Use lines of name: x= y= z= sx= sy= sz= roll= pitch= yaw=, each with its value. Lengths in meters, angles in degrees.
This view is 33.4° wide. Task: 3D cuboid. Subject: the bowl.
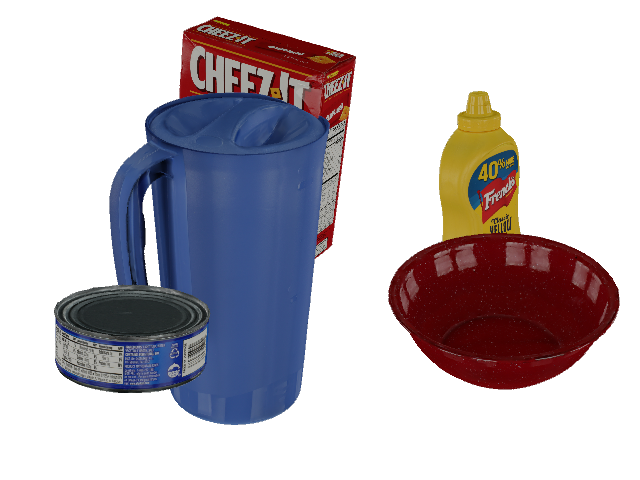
bowl: x=0.130 y=0.058 z=0.769 sx=0.162 sy=0.055 sz=0.162 roll=-3 pitch=31 yaw=2

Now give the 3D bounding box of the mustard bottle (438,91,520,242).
mustard bottle: x=0.156 y=-0.049 z=1.038 sx=0.096 sy=0.192 sz=0.058 roll=-21 pitch=25 yaw=-38

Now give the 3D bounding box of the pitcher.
pitcher: x=-0.073 y=0.019 z=0.815 sx=0.149 sy=0.243 sz=0.145 roll=3 pitch=26 yaw=0

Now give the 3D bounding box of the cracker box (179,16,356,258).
cracker box: x=-0.062 y=-0.098 z=1.078 sx=0.164 sy=0.214 sz=0.072 roll=20 pitch=32 yaw=22

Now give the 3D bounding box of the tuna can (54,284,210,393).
tuna can: x=-0.105 y=0.054 z=0.597 sx=0.086 sy=0.034 sz=0.086 roll=4 pitch=15 yaw=-1
